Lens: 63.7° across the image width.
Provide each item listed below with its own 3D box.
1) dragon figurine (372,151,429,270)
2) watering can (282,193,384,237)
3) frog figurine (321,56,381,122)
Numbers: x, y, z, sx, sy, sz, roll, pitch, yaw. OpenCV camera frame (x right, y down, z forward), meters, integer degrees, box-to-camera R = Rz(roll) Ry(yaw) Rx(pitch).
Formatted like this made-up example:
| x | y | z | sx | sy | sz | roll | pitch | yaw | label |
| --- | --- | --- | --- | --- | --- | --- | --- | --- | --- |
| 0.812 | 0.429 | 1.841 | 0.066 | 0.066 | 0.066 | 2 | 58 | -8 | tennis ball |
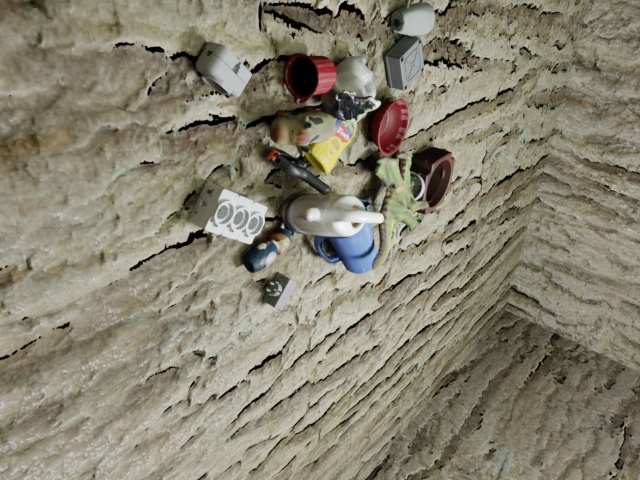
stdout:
| x | y | z | sx | sy | sz | roll | pitch | yaw | label |
| --- | --- | --- | --- | --- | --- | --- | --- | --- | --- |
| 0.200 | -0.124 | 1.497 | 0.121 | 0.239 | 0.419 | -9 | 30 | 35 | dragon figurine |
| 0.004 | -0.061 | 1.209 | 0.224 | 0.104 | 0.348 | 3 | 1 | 36 | watering can |
| 0.065 | -0.361 | 1.214 | 0.137 | 0.163 | 0.120 | -3 | -36 | -12 | frog figurine |
